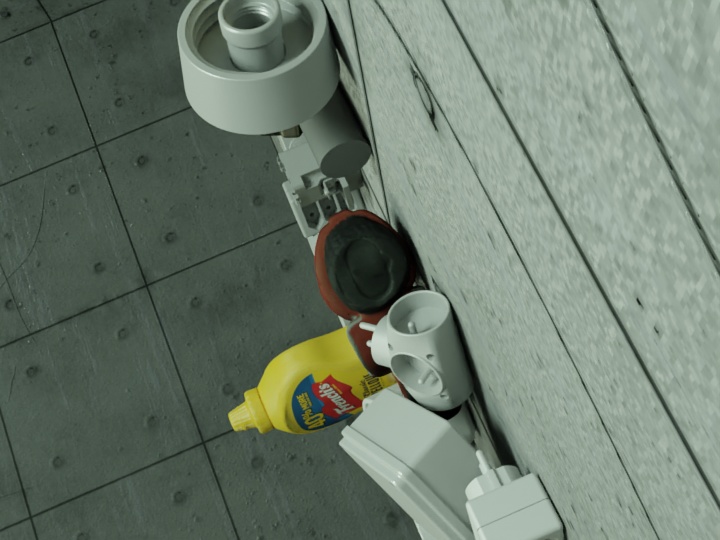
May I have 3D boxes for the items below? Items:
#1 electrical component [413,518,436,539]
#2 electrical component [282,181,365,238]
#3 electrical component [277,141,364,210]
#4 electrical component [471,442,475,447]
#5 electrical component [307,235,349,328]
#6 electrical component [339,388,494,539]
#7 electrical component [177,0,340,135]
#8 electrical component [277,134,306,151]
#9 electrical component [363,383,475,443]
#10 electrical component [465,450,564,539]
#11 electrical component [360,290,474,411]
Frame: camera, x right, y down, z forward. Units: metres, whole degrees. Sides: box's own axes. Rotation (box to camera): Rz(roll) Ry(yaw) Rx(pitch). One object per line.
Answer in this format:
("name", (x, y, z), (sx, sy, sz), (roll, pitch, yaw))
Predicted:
("electrical component", (0.082, 0.191, 0.844), (0.079, 0.077, 0.043), (83, 163, -78))
("electrical component", (-0.040, -0.080, 1.061), (0.076, 0.066, 0.047), (-117, 5, -53))
("electrical component", (-0.036, -0.090, 0.953), (0.042, 0.064, 0.081), (71, 175, -63))
("electrical component", (0.073, 0.146, 0.982), (0.055, 0.048, 0.066), (59, 176, 6))
("electrical component", (0.003, 0.028, 1.149), (0.150, 0.062, 0.089), (71, 175, -53))
("electrical component", (0.053, 0.146, 0.756), (0.108, 0.056, 0.109), (48, 168, -20))
("electrical component", (-0.069, -0.151, 0.716), (0.060, 0.108, 0.108), (83, 165, -57))
("electrical component", (-0.061, -0.138, 1.164), (0.099, 0.048, 0.099), (-123, 10, -74))
("electrical component", (0.052, 0.125, 0.908), (0.095, 0.059, 0.053), (0, 111, 65))
("electrical component", (0.091, 0.149, 0.673), (0.065, 0.047, 0.076), (71, 175, -53))
("electrical component", (0.034, 0.053, 0.749), (0.079, 0.044, 0.077), (12, 139, 34))
